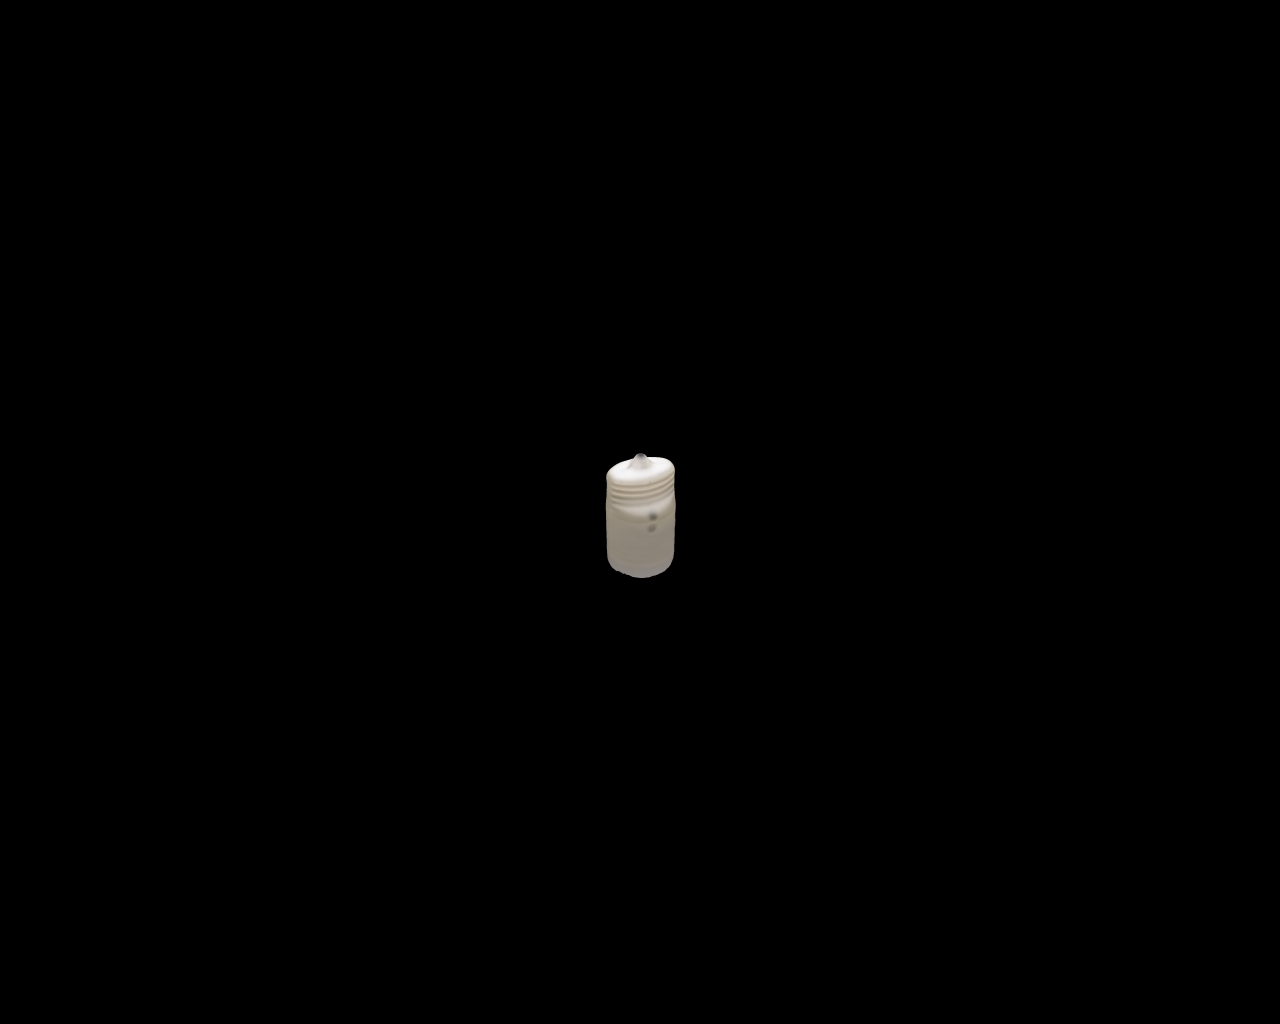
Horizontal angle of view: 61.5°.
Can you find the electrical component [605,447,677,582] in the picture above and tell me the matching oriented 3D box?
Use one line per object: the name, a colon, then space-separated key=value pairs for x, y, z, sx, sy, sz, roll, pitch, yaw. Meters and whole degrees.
electrical component: x=0.001 y=-0.003 z=0.650 sx=0.043 sy=0.080 sz=0.043 roll=0 pitch=36 yaw=0
